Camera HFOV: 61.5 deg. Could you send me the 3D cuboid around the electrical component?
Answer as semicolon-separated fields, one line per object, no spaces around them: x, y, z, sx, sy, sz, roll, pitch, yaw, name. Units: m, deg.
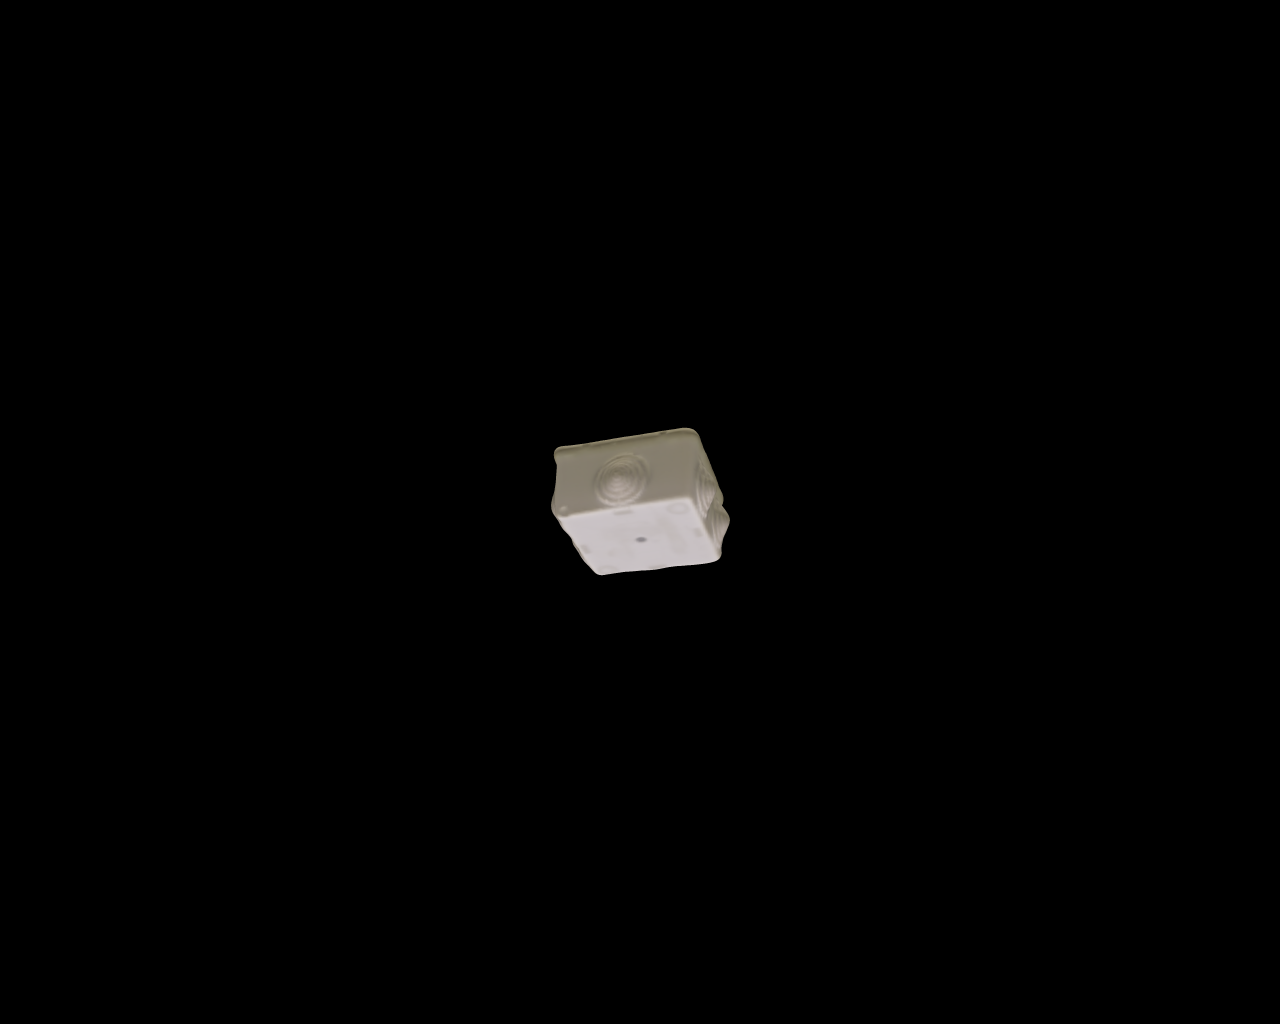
0.001;-0.003;0.650;0.100;0.048;0.099;-8;-31;13;electrical component
